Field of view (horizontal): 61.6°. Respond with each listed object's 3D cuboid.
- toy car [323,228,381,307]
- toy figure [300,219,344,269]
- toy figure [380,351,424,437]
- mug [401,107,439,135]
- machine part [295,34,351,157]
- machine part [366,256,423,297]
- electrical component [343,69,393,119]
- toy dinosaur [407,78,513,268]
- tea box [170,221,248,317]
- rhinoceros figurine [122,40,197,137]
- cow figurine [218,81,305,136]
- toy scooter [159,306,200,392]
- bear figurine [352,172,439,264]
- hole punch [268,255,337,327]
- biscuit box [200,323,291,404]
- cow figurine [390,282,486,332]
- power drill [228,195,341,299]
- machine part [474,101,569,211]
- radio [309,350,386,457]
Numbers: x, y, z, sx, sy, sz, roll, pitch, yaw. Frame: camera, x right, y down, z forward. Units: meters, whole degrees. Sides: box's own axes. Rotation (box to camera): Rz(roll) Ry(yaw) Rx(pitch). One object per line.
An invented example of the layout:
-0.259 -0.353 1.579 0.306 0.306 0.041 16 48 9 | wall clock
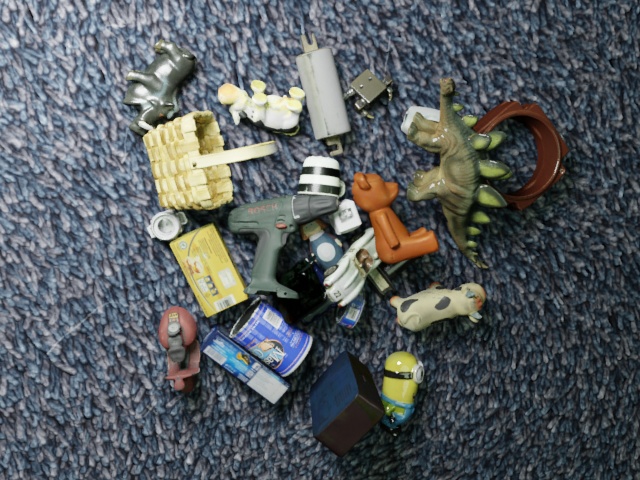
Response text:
0.074 0.052 1.101 0.073 0.056 0.202 57 48 -19 | toy car
-0.001 -0.004 1.128 0.064 0.058 0.154 -37 100 -21 | toy figure
0.172 0.336 1.189 0.089 0.082 0.180 16 98 -12 | toy figure
0.226 -0.234 1.108 0.107 0.109 0.080 19 91 0 | mug
0.008 -0.290 1.079 0.079 0.079 0.243 -17 99 -6 | machine part
0.162 0.057 1.171 0.139 0.039 0.084 -42 93 1 | machine part
0.103 -0.302 1.110 0.078 0.045 0.102 41 88 17 | electrical component
0.278 -0.114 1.079 0.199 0.105 0.470 8 139 22 | toy dinosaur
-0.224 0.058 1.096 0.098 0.068 0.169 -23 100 -5 | tea box
-0.314 -0.291 1.038 0.112 0.073 0.190 34 90 -22 | rhinoceros figurine
-0.119 -0.258 1.066 0.167 0.098 0.068 8 52 -8 | cow figurine
-0.282 0.229 1.078 0.075 0.135 0.183 -8 98 -6 | toy scooter
0.144 -0.056 1.082 0.132 0.120 0.195 -17 93 0 | bear figurine
-0.029 0.111 1.121 0.142 0.092 0.116 -38 61 17 | hole punch
-0.157 0.260 1.137 0.202 0.063 0.059 40 91 -11 | biscuit box
0.261 0.139 1.151 0.195 0.127 0.085 -17 103 -3 | cow figurine
-0.074 0.013 1.059 0.232 0.086 0.207 1 89 17 | power drill
0.410 -0.178 1.150 0.201 0.087 0.201 -40 102 0 | machine part
0.047 0.326 1.093 0.073 0.230 0.131 41 94 -8 | radio
